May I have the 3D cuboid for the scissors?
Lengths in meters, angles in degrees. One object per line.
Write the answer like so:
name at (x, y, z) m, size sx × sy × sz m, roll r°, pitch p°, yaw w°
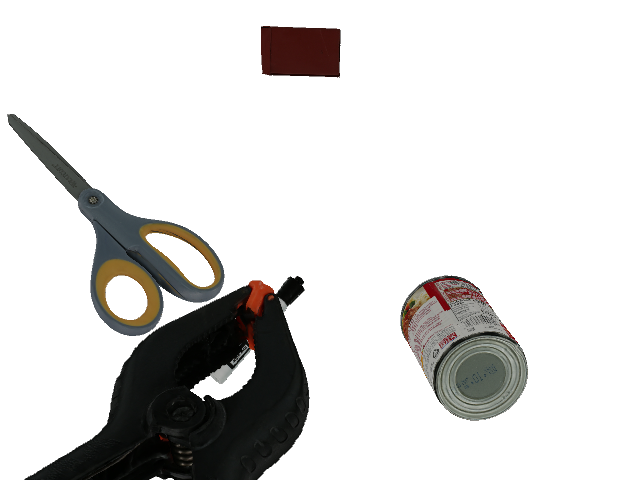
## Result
scissors at (-0.159, -0.008, 0.721) m, size 0.202 × 0.096 × 0.016 m, roll 30°, pitch -31°, yaw 10°

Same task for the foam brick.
foam brick at (-0.022, -0.201, 1.137) m, size 0.078 × 0.051 × 0.053 m, roll 0°, pitch 12°, yaw -13°

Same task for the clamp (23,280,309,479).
clamp at (-0.045, 0.084, 0.408) m, size 0.120 × 0.039 × 0.171 m, roll 24°, pitch 49°, yaw 17°

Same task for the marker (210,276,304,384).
marker at (-0.056, 0.079, 0.963) m, size 0.020 × 0.121 × 0.020 m, roll 37°, pitch -18°, yaw 14°

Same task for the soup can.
soup can at (0.101, 0.075, 0.764) m, size 0.068 × 0.068 × 0.102 m, roll 0°, pitch 20°, yaw -9°
